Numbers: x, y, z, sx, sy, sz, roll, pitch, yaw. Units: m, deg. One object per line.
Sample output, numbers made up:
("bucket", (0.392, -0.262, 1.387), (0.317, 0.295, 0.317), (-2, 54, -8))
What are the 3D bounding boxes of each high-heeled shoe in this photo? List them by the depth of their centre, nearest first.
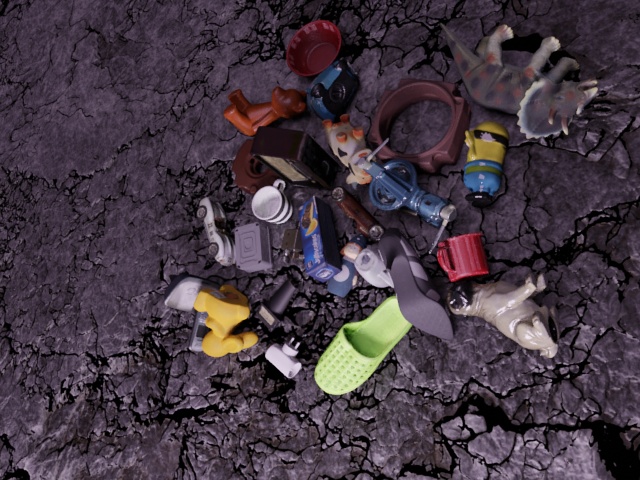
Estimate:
("high-heeled shoe", (0.205, 0.088, 1.131), (0.086, 0.145, 0.248), (-30, 109, 30))

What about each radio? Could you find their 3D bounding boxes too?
("radio", (-0.052, -0.187, 1.265), (0.131, 0.229, 0.073), (12, 83, 24))

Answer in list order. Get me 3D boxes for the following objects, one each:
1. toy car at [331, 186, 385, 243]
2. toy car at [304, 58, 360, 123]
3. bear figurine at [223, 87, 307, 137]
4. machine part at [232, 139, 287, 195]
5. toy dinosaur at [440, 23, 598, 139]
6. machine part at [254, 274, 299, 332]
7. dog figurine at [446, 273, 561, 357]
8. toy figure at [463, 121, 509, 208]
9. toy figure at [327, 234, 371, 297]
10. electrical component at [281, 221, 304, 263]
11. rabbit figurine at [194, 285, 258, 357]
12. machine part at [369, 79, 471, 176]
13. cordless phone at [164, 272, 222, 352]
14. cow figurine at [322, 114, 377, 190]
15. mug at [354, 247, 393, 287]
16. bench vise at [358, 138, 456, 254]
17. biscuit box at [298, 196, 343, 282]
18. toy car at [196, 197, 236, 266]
("toy car", (0.099, -0.049, 1.229), (0.053, 0.089, 0.202), (-46, 63, 9))
("toy car", (0.019, -0.378, 1.353), (0.103, 0.109, 0.161), (21, 77, 48))
("bear figurine", (-0.136, -0.354, 1.411), (0.196, 0.131, 0.120), (-23, 40, 27))
("machine part", (-0.150, -0.195, 1.415), (0.179, 0.056, 0.179), (-8, 72, 25))
("toy dinosaur", (0.396, -0.338, 1.145), (0.405, 0.131, 0.192), (29, 90, 36))
("machine part", (-0.100, 0.150, 1.309), (0.084, 0.039, 0.139), (37, 96, 38))
("dog figurine", (0.352, 0.153, 1.052), (0.191, 0.121, 0.172), (-21, 64, 36))
("toy figure", (0.351, -0.162, 1.136), (0.089, 0.082, 0.180), (3, 73, 16))
("toy figure", (0.068, 0.055, 1.238), (0.064, 0.058, 0.154), (24, 86, -7))
("electrical component", (-0.055, 0.006, 1.322), (0.078, 0.045, 0.102), (-13, 65, 54))
("rabbit figurine", (-0.232, 0.216, 1.332), (0.163, 0.122, 0.173), (27, 104, 21))
("machine part", (0.226, -0.258, 1.222), (0.201, 0.087, 0.201), (16, 83, 30))
("cordless phone", (-0.329, 0.183, 1.351), (0.089, 0.146, 0.184), (-3, 72, 35))
("cow figurine", (0.075, -0.204, 1.263), (0.085, 0.127, 0.195), (-23, 37, -8))
("mug", (0.125, 0.065, 1.174), (0.081, 0.107, 0.110), (-44, 60, 12))
("bench vise", (0.171, -0.105, 1.133), (0.129, 0.240, 0.224), (-51, 45, 11))
("biscuit box", (-0.003, -0.004, 1.250), (0.059, 0.062, 0.203), (-33, 46, 28))
("toy car", (-0.270, -0.021, 1.418), (0.056, 0.073, 0.202), (-31, 64, 17))
